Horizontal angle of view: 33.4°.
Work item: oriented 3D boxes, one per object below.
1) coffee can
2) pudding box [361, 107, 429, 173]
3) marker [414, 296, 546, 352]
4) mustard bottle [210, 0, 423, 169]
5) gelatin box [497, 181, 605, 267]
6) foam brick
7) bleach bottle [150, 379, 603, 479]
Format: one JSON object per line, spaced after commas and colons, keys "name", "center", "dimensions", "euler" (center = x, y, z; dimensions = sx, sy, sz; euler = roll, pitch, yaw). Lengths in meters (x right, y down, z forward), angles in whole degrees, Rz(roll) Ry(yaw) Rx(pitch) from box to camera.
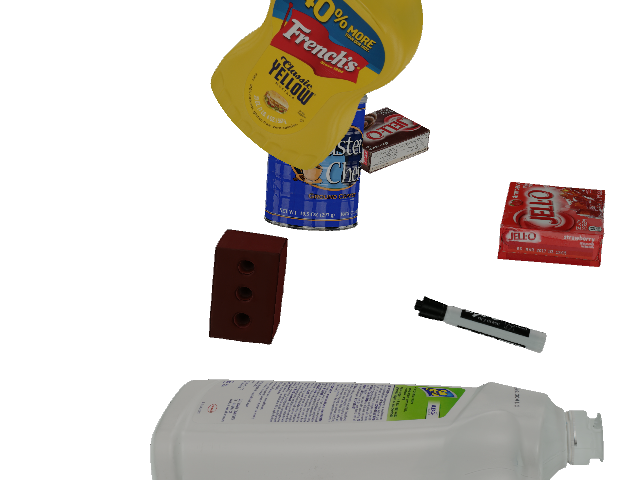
{"name": "coffee can", "center": [-0.006, -0.089, 1.143], "dimensions": [0.103, 0.140, 0.103], "euler": [4, 12, -1]}
{"name": "pudding box", "center": [0.081, -0.140, 1.478], "dimensions": [0.113, 0.039, 0.090], "euler": [-25, 40, -31]}
{"name": "marker", "center": [0.145, 0.076, 0.972], "dimensions": [0.121, 0.020, 0.020], "euler": [17, 1, 5]}
{"name": "mustard bottle", "center": [0.009, -0.131, 0.674], "dimensions": [0.192, 0.096, 0.058], "euler": [-46, 2, 46]}
{"name": "gelatin box", "center": [0.173, -0.014, 0.793], "dimensions": [0.073, 0.030, 0.089], "euler": [6, 25, 14]}
{"name": "foam brick", "center": [-0.058, 0.037, 0.862], "dimensions": [0.053, 0.078, 0.051], "euler": [6, 15, 5]}
{"name": "bleach bottle", "center": [0.036, 0.120, 0.623], "dimensions": [0.251, 0.068, 0.102], "euler": [-2, 16, 10]}
